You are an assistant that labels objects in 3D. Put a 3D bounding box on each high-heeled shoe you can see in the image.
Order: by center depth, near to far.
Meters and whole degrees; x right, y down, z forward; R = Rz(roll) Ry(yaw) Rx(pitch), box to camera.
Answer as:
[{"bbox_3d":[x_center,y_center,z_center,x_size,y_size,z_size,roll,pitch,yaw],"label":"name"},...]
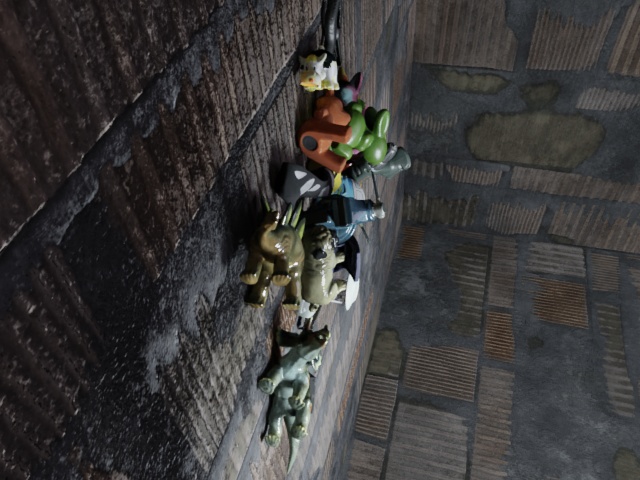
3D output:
[{"bbox_3d":[-0.028,-0.146,1.145,0.249,0.086,0.145,-59,154,-49],"label":"high-heeled shoe"}]

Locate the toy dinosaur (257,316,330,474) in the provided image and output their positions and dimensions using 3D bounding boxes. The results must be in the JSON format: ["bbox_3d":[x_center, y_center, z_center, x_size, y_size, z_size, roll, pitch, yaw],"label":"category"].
[{"bbox_3d":[-0.064,0.359,1.286,0.192,0.131,0.404,-61,163,-55],"label":"toy dinosaur"}]

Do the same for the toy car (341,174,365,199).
[{"bbox_3d":[0.074,-0.114,1.506,0.109,0.103,0.161,-128,-146,-62],"label":"toy car"}]

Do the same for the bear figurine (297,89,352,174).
[{"bbox_3d":[0.027,-0.258,1.223,0.196,0.132,0.120,-58,165,-47],"label":"bear figurine"}]

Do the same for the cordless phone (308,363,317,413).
[{"bbox_3d":[-0.050,0.370,1.458,0.184,0.089,0.146,-77,172,-73],"label":"cordless phone"}]

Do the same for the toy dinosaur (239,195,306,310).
[{"bbox_3d":[-0.075,0.033,1.033,0.471,0.105,0.198,96,4,-68],"label":"toy dinosaur"}]

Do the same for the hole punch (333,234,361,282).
[{"bbox_3d":[0.067,0.041,1.445,0.116,0.092,0.142,-76,167,-50],"label":"hole punch"}]

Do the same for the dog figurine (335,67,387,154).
[{"bbox_3d":[0.097,-0.349,1.423,0.191,0.109,0.219,-26,132,-29],"label":"dog figurine"}]

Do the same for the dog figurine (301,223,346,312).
[{"bbox_3d":[-0.009,0.065,1.200,0.190,0.121,0.172,66,21,-73],"label":"dog figurine"}]

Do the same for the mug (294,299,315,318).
[{"bbox_3d":[-0.032,0.146,1.342,0.109,0.081,0.107,-66,169,-59],"label":"mug"}]

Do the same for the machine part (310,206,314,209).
[{"bbox_3d":[-0.003,-0.004,1.413,0.179,0.056,0.179,8,90,-78],"label":"machine part"}]

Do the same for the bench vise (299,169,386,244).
[{"bbox_3d":[0.069,-0.059,1.277,0.240,0.224,0.129,2,68,-63],"label":"bench vise"}]

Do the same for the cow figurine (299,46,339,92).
[{"bbox_3d":[-0.002,-0.366,1.142,0.167,0.068,0.098,-49,140,-72],"label":"cow figurine"}]

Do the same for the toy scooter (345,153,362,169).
[{"bbox_3d":[0.088,-0.276,1.586,0.135,0.075,0.183,-47,148,-64],"label":"toy scooter"}]

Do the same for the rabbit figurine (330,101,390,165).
[{"bbox_3d":[0.105,-0.263,1.350,0.170,0.121,0.159,27,94,-37],"label":"rabbit figurine"}]

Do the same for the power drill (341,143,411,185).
[{"bbox_3d":[0.178,-0.218,1.547,0.207,0.232,0.086,-26,86,-50],"label":"power drill"}]

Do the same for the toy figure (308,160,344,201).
[{"bbox_3d":[0.018,-0.146,1.354,0.180,0.082,0.089,84,18,-55],"label":"toy figure"}]

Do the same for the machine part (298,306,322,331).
[{"bbox_3d":[-0.019,0.184,1.465,0.084,0.039,0.139,35,67,-42],"label":"machine part"}]
